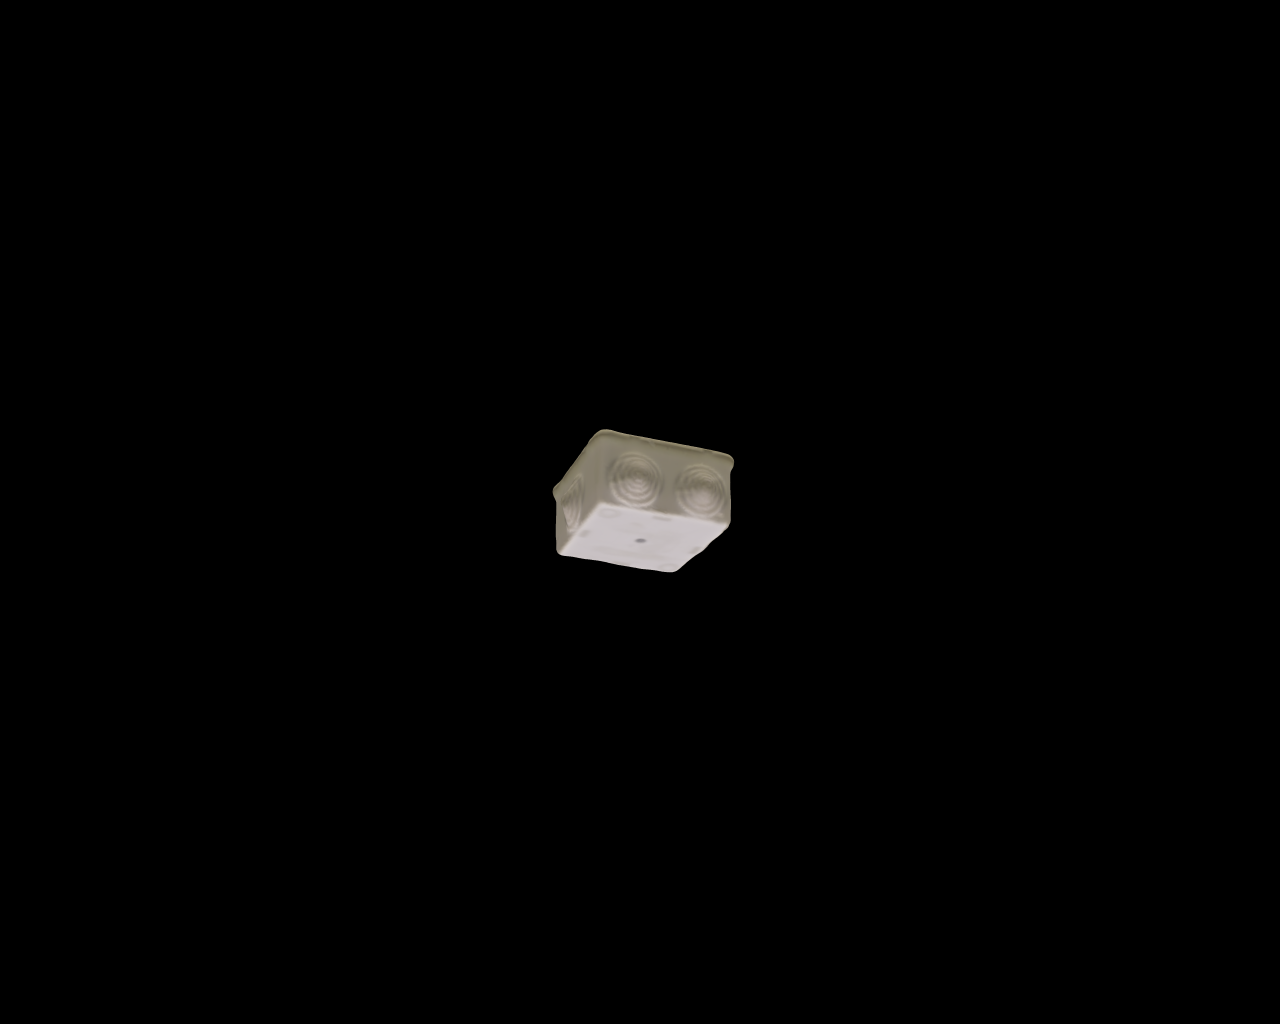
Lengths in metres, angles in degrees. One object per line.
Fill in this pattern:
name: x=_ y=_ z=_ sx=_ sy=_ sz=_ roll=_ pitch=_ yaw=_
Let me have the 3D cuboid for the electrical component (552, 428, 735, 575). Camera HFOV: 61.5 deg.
electrical component: x=0.001 y=-0.003 z=0.650 sx=0.100 sy=0.048 sz=0.099 roll=10 pitch=-28 yaw=-20
